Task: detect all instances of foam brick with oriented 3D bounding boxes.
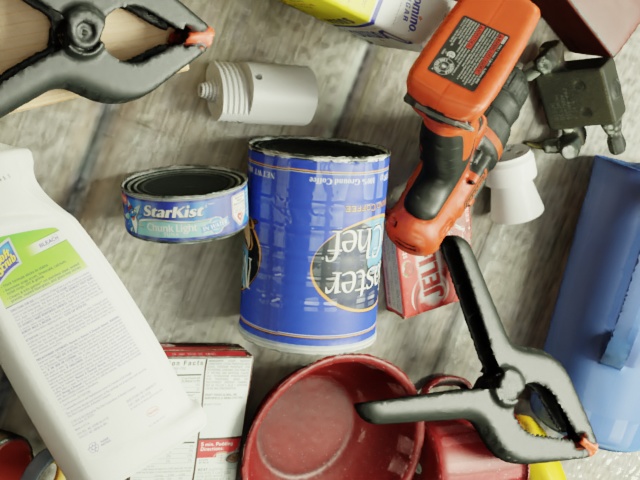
[{"bbox_3d":[0.217,-0.194,0.868,0.078,0.053,0.051,41,82,-32],"label":"foam brick"}]

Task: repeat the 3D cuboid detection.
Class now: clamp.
[{"bbox_3d":[0.131,0.121,0.840,0.210,0.036,0.164,43,69,-15],"label":"clamp"},{"bbox_3d":[-0.143,-0.107,0.597,0.171,0.039,0.120,6,102,-31],"label":"clamp"}]

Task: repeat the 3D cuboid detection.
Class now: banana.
[{"bbox_3d":[0.204,0.220,0.968,0.037,0.069,0.198,-17,117,12],"label":"banana"}]

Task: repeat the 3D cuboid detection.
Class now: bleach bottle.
[{"bbox_3d":[-0.172,0.033,0.692,0.102,0.068,0.251,-30,101,-28],"label":"bleach bottle"}]

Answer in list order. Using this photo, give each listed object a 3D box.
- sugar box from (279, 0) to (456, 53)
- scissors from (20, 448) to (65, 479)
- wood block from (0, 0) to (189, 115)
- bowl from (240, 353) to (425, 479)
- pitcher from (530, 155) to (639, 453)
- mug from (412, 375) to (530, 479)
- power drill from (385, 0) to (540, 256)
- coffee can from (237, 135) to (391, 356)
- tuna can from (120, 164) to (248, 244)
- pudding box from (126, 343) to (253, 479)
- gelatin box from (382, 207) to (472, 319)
[{"bbox_3d":[0.000,-0.178,0.730,0.176,0.093,0.048,21,93,-31],"label":"sugar box"},{"bbox_3d":[-0.205,0.218,0.748,0.202,0.016,0.096,-61,156,-2],"label":"scissors"},{"bbox_3d":[-0.197,-0.126,0.639,0.205,0.090,0.091,-19,112,-24],"label":"wood block"},{"bbox_3d":[0.001,0.158,0.843,0.161,0.055,0.162,-8,107,-27],"label":"bowl"},{"bbox_3d":[0.264,0.055,0.914,0.149,0.145,0.243,9,102,-32],"label":"pitcher"},{"bbox_3d":[0.114,0.172,0.898,0.081,0.093,0.117,-3,74,-23],"label":"mug"},{"bbox_3d":[0.110,-0.096,0.770,0.184,0.057,0.187,-58,164,-22],"label":"power drill"},{"bbox_3d":[-0.005,0.001,0.770,0.102,0.103,0.140,-3,105,-28],"label":"coffee can"},{"bbox_3d":[-0.091,-0.025,0.726,0.086,0.086,0.034,-11,110,-26],"label":"tuna can"},{"bbox_3d":[-0.102,0.133,0.791,0.089,0.039,0.113,4,99,-27],"label":"pudding box"},{"bbox_3d":[0.088,0.012,0.866,0.073,0.030,0.089,-16,110,-24],"label":"gelatin box"}]
